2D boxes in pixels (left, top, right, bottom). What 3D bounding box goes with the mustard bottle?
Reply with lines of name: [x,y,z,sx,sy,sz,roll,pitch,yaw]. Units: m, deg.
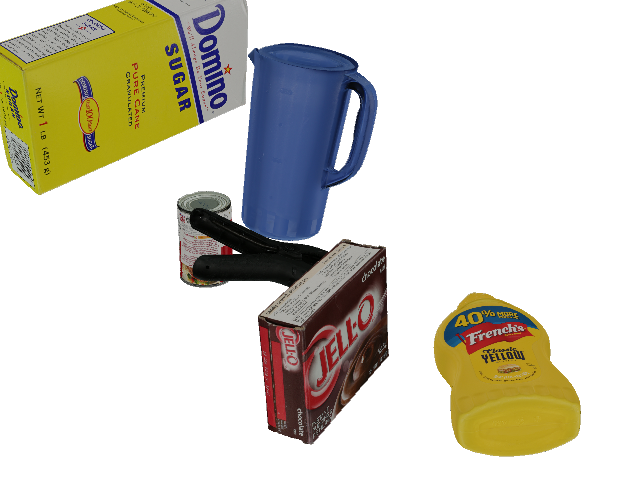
mustard bottle: [0.145,0.098,0.883,0.096,0.058,0.191,-7,27,0]

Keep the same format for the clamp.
clamp: [-0.041,0.026,1.105,0.210,0.036,0.164,17,18,-6]

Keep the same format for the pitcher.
pitcher: [-0.026,-0.124,1.378,0.144,0.243,0.149,2,23,-18]

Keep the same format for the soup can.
soup can: [-0.143,-0.002,1.322,0.068,0.102,0.068,0,26,0]

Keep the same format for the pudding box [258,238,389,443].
pudding box: [0.005,0.063,0.700,0.039,0.090,0.113,13,33,25]

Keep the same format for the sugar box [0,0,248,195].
sugar box: [-0.125,-0.106,0.701,0.175,0.093,0.048,-28,49,-33]
